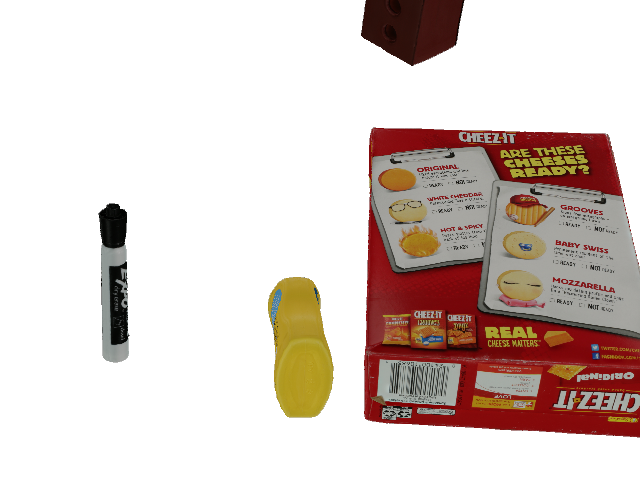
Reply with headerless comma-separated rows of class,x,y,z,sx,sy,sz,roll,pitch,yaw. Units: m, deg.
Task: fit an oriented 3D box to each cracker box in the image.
cracker box,0.110,0.019,0.672,0.164,0.072,0.213,2,41,2

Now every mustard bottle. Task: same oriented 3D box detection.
mustard bottle,-0.024,0.093,1.115,0.058,0.096,0.191,-2,27,-5

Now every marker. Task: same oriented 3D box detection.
marker,-0.143,0.030,0.740,0.020,0.121,0.020,4,28,-2

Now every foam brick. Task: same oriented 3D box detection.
foam brick,0.067,-0.173,0.751,0.053,0.078,0.051,36,50,28
